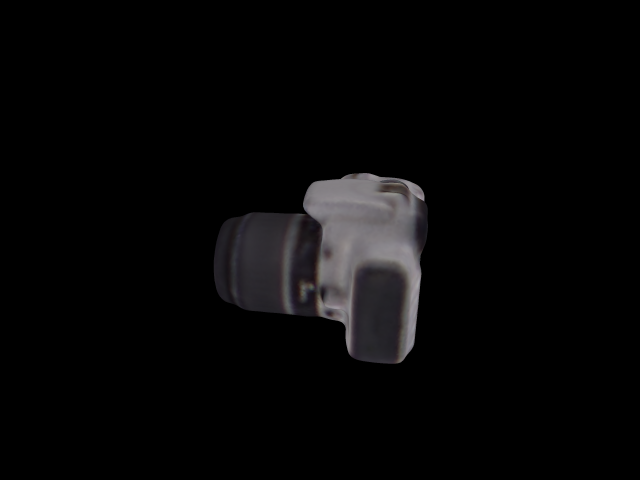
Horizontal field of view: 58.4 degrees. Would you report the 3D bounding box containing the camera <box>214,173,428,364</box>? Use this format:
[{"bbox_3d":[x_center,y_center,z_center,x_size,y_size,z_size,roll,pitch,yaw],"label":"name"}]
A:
[{"bbox_3d":[0.004,0.001,0.400,0.136,0.101,0.143,4,28,7],"label":"camera"}]
